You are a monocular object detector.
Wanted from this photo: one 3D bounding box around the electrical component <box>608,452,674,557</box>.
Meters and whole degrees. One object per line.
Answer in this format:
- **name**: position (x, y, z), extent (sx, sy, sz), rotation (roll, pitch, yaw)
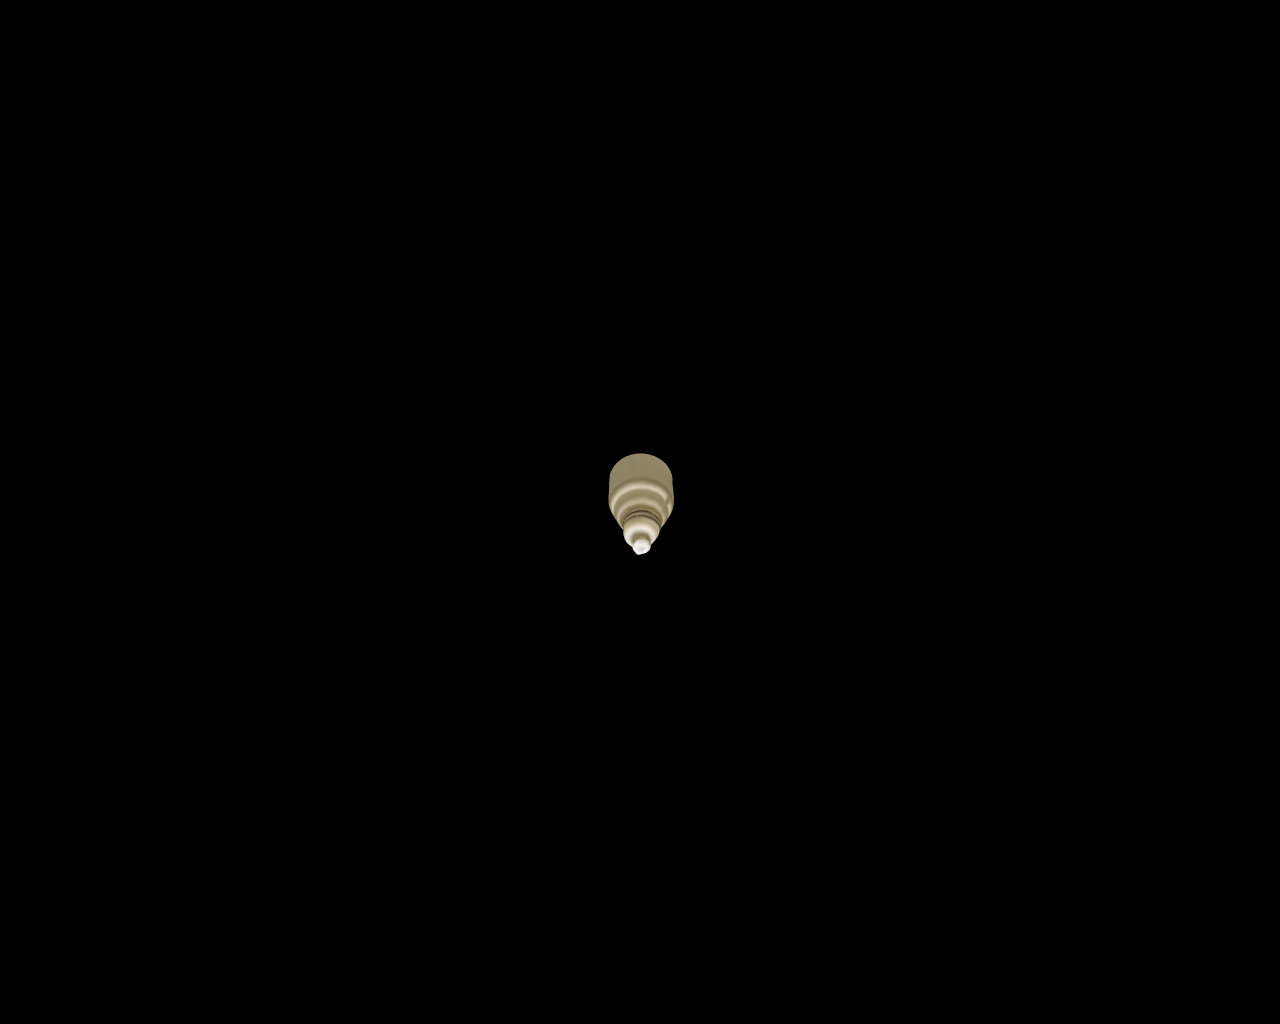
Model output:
- **electrical component**: position (0.001, -0.003, 0.650), extent (0.040, 0.040, 0.078), rotation (0, 38, 0)
